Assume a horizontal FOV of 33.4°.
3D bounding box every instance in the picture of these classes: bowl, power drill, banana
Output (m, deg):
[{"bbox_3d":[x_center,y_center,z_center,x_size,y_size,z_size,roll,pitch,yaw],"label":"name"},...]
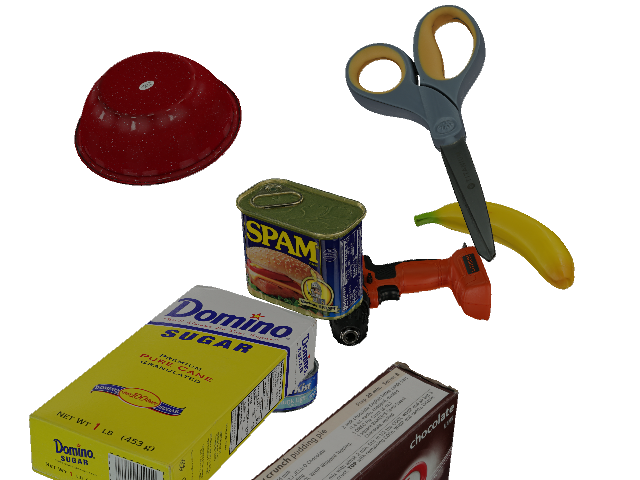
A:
[{"bbox_3d":[-0.157,-0.126,0.997,0.162,0.162,0.055,0,-41,8],"label":"bowl"},{"bbox_3d":[0.096,0.059,1.220,0.187,0.057,0.184,-2,28,-1],"label":"power drill"},{"bbox_3d":[0.182,-0.002,1.040,0.069,0.037,0.198,-39,38,-23],"label":"banana"}]

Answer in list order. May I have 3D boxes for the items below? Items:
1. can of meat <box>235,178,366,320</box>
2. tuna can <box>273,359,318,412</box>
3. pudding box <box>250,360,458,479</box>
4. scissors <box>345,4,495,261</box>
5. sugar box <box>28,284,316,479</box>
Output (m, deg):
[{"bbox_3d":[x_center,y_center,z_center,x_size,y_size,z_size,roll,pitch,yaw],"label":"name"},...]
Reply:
[{"bbox_3d":[-0.014,0.008,0.843,0.102,0.084,0.057,18,37,30],"label":"can of meat"},{"bbox_3d":[-0.045,0.131,1.010,0.086,0.034,0.086,2,16,-1],"label":"tuna can"},{"bbox_3d":[0.012,0.118,0.461,0.039,0.090,0.113,25,41,30],"label":"pudding box"},{"bbox_3d":[0.055,-0.063,0.615,0.096,0.201,0.016,-9,-41,21],"label":"scissors"},{"bbox_3d":[-0.080,0.088,0.635,0.093,0.048,0.176,15,31,20],"label":"sugar box"}]
